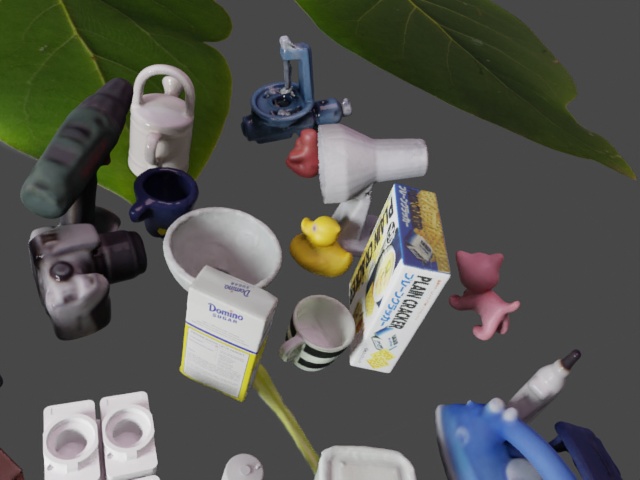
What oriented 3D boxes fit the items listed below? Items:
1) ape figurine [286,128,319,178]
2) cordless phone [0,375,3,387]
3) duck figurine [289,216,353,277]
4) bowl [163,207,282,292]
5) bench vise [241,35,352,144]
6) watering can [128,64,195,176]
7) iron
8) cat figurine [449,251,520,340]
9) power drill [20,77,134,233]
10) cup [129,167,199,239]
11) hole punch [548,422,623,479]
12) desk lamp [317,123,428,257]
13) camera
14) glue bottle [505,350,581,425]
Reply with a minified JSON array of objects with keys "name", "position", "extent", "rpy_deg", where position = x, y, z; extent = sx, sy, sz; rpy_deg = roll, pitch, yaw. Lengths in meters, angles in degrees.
[{"name":"ape figurine","position":[-0.025,-0.167,1.065],"extent":[0.078,0.092,0.076],"rpy_deg":[-18,54,-35]},{"name":"cordless phone","position":[-0.401,0.087,0.583],"extent":[0.147,0.185,0.094],"rpy_deg":[38,45,19]},{"name":"duck figurine","position":[0.008,0.003,0.904],"extent":[0.104,0.086,0.078],"rpy_deg":[28,42,8]},{"name":"bowl","position":[-0.142,0.033,0.823],"extent":[0.167,0.075,0.167],"rpy_deg":[11,43,-10]},{"name":"bench vise","position":[-0.037,-0.282,1.084],"extent":[0.208,0.220,0.121],"rpy_deg":[-17,54,-34]},{"name":"watering can","position":[-0.258,-0.202,0.933],"extent":[0.101,0.194,0.172],"rpy_deg":[-5,48,-25]},{"name":"iron","position":[0.234,0.274,0.669],"extent":[0.119,0.141,0.257],"rpy_deg":[-11,51,-30]},{"name":"cat figurine","position":[0.261,0.075,0.905],"extent":[0.067,0.118,0.127],"rpy_deg":[-16,53,-34]},{"name":"power drill","position":[-0.317,-0.085,0.778],"extent":[0.075,0.208,0.229],"rpy_deg":[17,42,-3]},{"name":"cup","position":[-0.238,-0.040,0.847],"extent":[0.091,0.095,0.118],"rpy_deg":[30,43,10]},{"name":"hole punch","position":[0.339,0.290,0.732],"extent":[0.101,0.091,0.108],"rpy_deg":[1,46,-20]},{"name":"desk lamp","position":[0.074,-0.081,0.922],"extent":[0.203,0.213,0.118],"rpy_deg":[7,44,-15]},{"name":"camera","position":[-0.294,0.034,0.743],"extent":[0.137,0.101,0.143],"rpy_deg":[-14,52,-32]},{"name":"glue bottle","position":[0.288,0.196,0.748],"extent":[0.078,0.173,0.037],"rpy_deg":[-20,55,-36]}]
